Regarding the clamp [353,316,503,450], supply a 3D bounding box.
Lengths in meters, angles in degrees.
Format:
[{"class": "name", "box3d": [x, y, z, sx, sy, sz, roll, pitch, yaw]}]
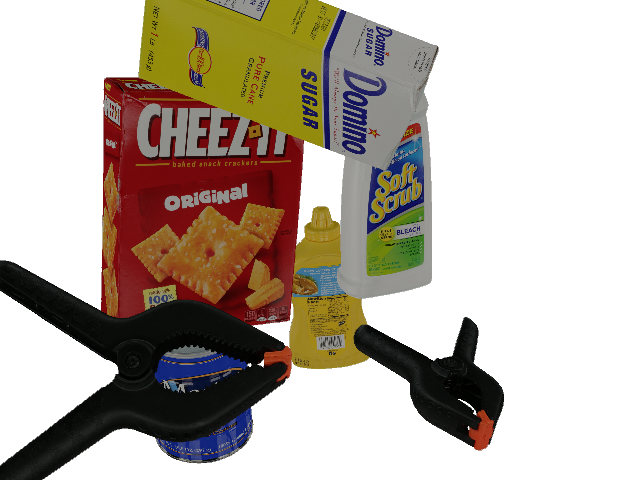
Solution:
[{"class": "clamp", "box3d": [0.116, 0.116, 0.932, 0.120, 0.039, 0.172, -13, 35, -22]}]

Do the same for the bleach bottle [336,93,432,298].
[{"class": "bleach bottle", "box3d": [0.062, -0.071, 1.089, 0.102, 0.251, 0.068, -10, 22, -16]}]

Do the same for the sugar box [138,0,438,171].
[{"class": "sugar box", "box3d": [-0.024, -0.111, 0.673, 0.176, 0.048, 0.093, 22, -31, 1]}]

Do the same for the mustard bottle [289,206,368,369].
[{"class": "mustard bottle", "box3d": [0.006, 0.053, 1.239, 0.096, 0.192, 0.058, -4, 22, -1]}]

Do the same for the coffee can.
[{"class": "coffee can", "box3d": [-0.122, 0.136, 1.067, 0.103, 0.140, 0.103, -1, 32, 1]}]

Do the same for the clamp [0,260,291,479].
[{"class": "clamp", "box3d": [-0.125, 0.076, 0.690, 0.210, 0.164, 0.036, -9, -25, -7]}]

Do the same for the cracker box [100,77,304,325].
[{"class": "cracker box", "box3d": [-0.102, -0.029, 0.921, 0.164, 0.214, 0.072, -3, 19, -25]}]
